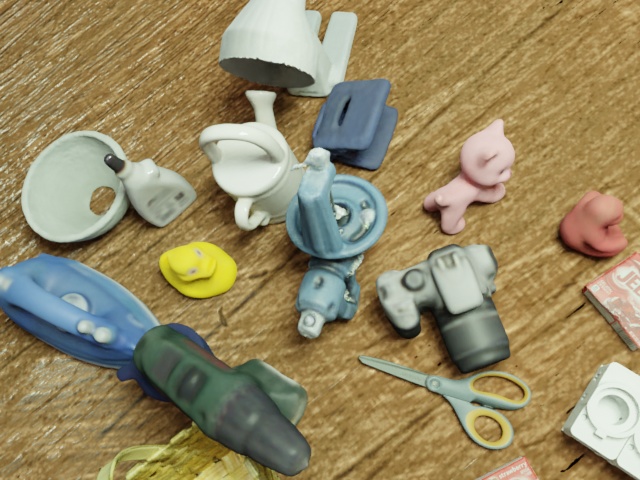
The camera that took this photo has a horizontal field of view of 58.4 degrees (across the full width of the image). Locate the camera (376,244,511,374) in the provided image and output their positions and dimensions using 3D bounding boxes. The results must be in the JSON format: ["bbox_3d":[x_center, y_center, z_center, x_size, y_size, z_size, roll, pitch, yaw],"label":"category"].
[{"bbox_3d":[0.149,0.084,0.659,0.143,0.101,0.136,-21,70,6],"label":"camera"}]

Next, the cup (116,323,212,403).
[{"bbox_3d":[-0.181,0.159,0.715,0.117,0.095,0.091,-16,71,8],"label":"cup"}]

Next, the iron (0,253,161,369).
[{"bbox_3d":[-0.314,0.096,0.739,0.257,0.142,0.119,22,80,18],"label":"iron"}]

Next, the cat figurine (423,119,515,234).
[{"bbox_3d":[0.184,-0.079,0.691,0.128,0.118,0.067,-41,69,-1],"label":"cat figurine"}]

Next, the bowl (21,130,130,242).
[{"bbox_3d":[-0.336,-0.068,0.829,0.167,0.075,0.167,-4,73,12],"label":"bowl"}]

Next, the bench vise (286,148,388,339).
[{"bbox_3d":[0.018,0.001,0.650,0.121,0.220,0.207,-7,72,11],"label":"bench vise"}]

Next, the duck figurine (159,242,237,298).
[{"bbox_3d":[-0.171,0.032,0.755,0.104,0.086,0.077,10,76,16],"label":"duck figurine"}]

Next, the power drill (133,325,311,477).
[{"bbox_3d":[-0.086,0.174,0.628,0.229,0.209,0.076,27,81,19],"label":"power drill"}]

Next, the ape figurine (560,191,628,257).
[{"bbox_3d":[0.319,-0.023,0.657,0.076,0.092,0.078,-2,73,13],"label":"ape figurine"}]

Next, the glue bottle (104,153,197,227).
[{"bbox_3d":[-0.230,-0.074,0.754,0.078,0.173,0.037,-40,69,-1],"label":"glue bottle"}]

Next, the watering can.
[{"bbox_3d":[-0.085,-0.103,0.719,0.101,0.194,0.173,-17,71,8],"label":"watering can"}]

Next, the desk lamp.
[{"bbox_3d":[-0.038,-0.271,0.748,0.117,0.214,0.203,9,76,16],"label":"desk lamp"}]

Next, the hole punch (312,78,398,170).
[{"bbox_3d":[0.042,-0.157,0.761,0.101,0.091,0.109,15,78,17],"label":"hole punch"}]
